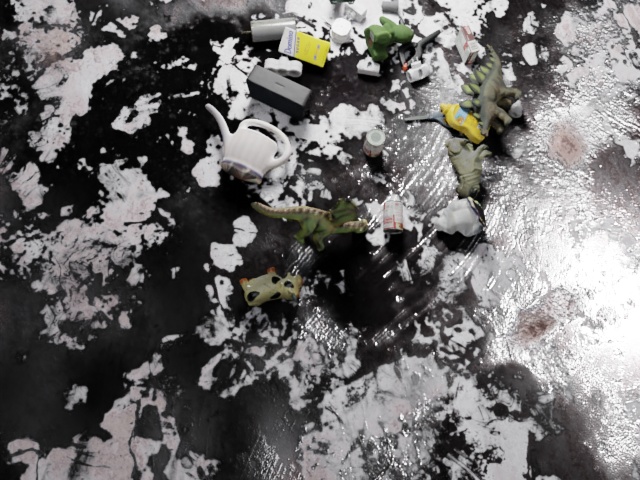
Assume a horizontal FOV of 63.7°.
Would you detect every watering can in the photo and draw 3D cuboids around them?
[{"bbox_3d":[-0.275,-0.327,1.783,0.348,0.103,0.227,23,76,4],"label":"watering can"}]

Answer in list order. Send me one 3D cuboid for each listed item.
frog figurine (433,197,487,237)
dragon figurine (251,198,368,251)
[{"bbox_3d":[0.473,-0.067,1.749,0.157,0.125,0.136,-29,104,31],"label":"frog figurine"},{"bbox_3d":[0.005,-0.082,1.631,0.240,0.406,0.125,-28,57,31],"label":"dragon figurine"}]
